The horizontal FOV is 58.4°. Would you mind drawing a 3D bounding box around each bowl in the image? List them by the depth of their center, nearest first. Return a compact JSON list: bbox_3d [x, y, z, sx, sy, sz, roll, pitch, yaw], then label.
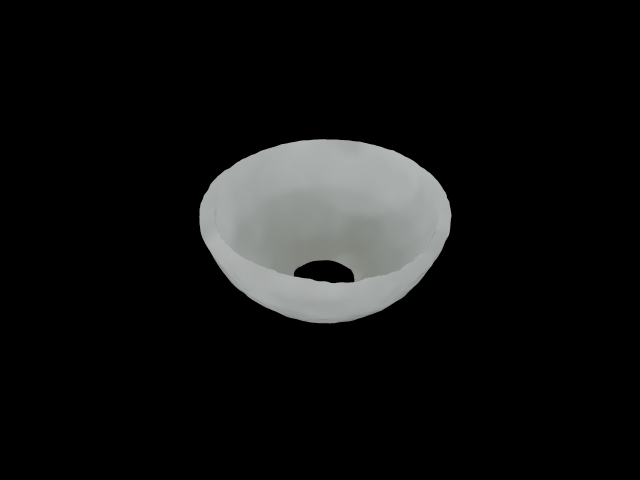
[{"bbox_3d":[0.004,0.001,0.400,0.167,0.075,0.167,0,40,0],"label":"bowl"}]
